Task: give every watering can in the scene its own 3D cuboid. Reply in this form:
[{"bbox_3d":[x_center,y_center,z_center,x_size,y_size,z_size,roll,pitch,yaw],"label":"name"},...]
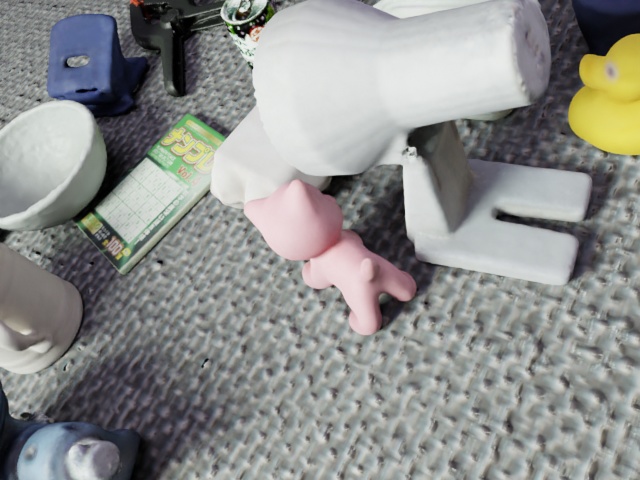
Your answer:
[{"bbox_3d":[-0.321,0.041,0.510,0.172,0.195,0.101,7,64,26],"label":"watering can"}]

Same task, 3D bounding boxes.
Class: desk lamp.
[{"bbox_3d":[0.081,-0.075,0.404,0.202,0.214,0.118,10,65,27],"label":"desk lamp"}]

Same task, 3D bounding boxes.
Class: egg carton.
[{"bbox_3d":[-0.029,-0.082,0.542,0.107,0.070,0.150,29,75,33],"label":"egg carton"}]

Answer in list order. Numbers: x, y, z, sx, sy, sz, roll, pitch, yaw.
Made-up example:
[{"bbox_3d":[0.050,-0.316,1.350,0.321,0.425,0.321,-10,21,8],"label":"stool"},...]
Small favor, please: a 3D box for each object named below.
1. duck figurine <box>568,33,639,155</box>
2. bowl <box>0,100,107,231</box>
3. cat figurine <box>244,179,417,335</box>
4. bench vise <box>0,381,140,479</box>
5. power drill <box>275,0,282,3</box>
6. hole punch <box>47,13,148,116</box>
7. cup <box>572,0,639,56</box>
[{"bbox_3d":[0.248,-0.118,0.441,0.104,0.086,0.077,16,68,29],"label":"duck figurine"},{"bbox_3d":[-0.302,-0.072,0.644,0.167,0.075,0.167,-10,58,16],"label":"bowl"},{"bbox_3d":[0.004,0.002,0.448,0.067,0.118,0.127,-47,55,-9],"label":"cat figurine"},{"bbox_3d":[-0.249,0.135,0.408,0.207,0.220,0.121,-20,55,10],"label":"bench vise"},{"bbox_3d":[-0.102,-0.380,0.665,0.229,0.209,0.075,-7,58,18],"label":"power drill"},{"bbox_3d":[-0.286,-0.216,0.713,0.108,0.091,0.101,1,61,23],"label":"hole punch"},{"bbox_3d":[0.264,-0.197,0.476,0.118,0.095,0.091,-39,54,-4],"label":"cup"}]
